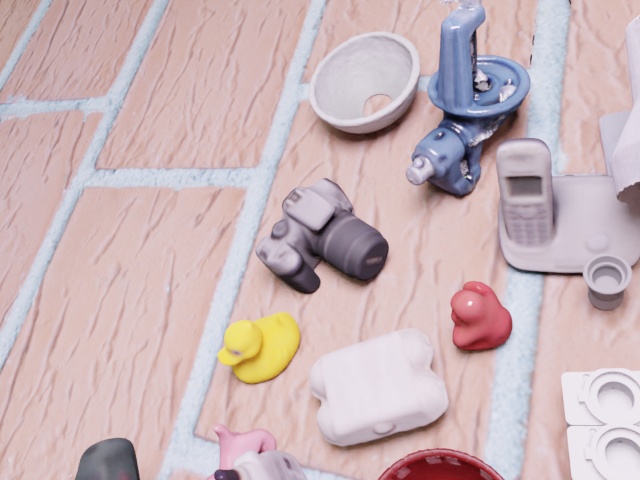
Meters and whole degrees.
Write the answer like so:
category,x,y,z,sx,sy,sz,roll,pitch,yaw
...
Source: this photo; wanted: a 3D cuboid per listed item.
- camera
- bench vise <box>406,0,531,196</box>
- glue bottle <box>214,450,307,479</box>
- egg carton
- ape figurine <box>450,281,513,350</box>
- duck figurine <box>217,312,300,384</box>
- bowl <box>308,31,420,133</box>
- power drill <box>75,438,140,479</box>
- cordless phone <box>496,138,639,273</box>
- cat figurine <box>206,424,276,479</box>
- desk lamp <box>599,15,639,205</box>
category,x,y,z,sx,sy,sz,roll,pitch,yaw
camera,0.007,0.003,0.729,0.136,0.101,0.143,34,81,34
bench vise,0.173,-0.164,0.670,0.121,0.220,0.207,10,68,29
glue bottle,-0.059,0.248,0.583,0.037,0.174,0.078,-35,55,4
egg carton,0.062,0.164,0.636,0.150,0.070,0.107,-22,57,13
ape figurine,0.167,0.079,0.620,0.076,0.092,0.078,31,79,34
duck figurine,-0.080,0.125,0.712,0.104,0.086,0.077,-41,55,0
bowl,0.072,-0.215,0.833,0.167,0.075,0.167,-11,60,19
power drill,-0.166,0.318,0.572,0.075,0.209,0.229,-33,55,5
cordless phone,0.253,-0.040,0.588,0.147,0.186,0.094,-3,63,24
cat figurine,-0.100,0.265,0.626,0.067,0.118,0.127,-15,58,17
desk lamp,0.340,-0.107,0.567,0.117,0.214,0.203,-9,61,21
